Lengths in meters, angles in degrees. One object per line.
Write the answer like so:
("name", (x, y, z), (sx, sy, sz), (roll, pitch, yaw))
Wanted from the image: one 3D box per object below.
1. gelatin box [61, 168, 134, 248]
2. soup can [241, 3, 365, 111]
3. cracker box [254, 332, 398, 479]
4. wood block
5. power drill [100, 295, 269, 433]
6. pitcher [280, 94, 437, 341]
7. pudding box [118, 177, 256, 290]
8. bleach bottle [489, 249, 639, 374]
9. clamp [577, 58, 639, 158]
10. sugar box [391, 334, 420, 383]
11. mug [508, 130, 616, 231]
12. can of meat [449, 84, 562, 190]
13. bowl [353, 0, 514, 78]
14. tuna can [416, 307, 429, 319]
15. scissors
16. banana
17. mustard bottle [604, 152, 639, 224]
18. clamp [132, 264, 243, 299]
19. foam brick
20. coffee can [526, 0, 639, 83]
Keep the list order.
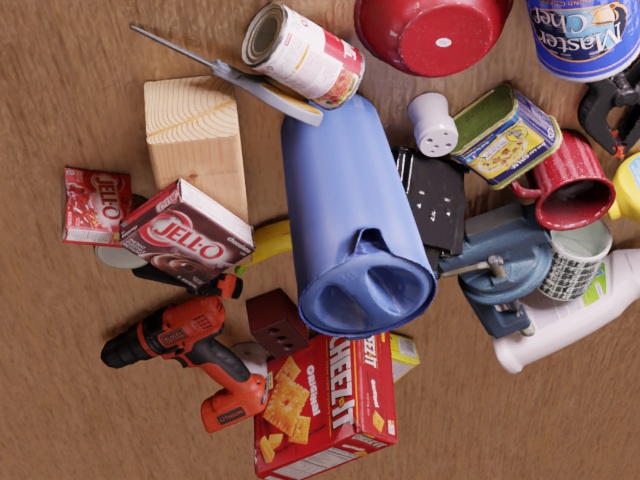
("gelatin box", (-0.237, -0.035, 1.137), (0.073, 0.089, 0.030), (6, 137, -20))
("soup can", (-0.017, -0.176, 1.028), (0.102, 0.068, 0.069), (24, 130, -35))
("cracker box", (0.000, 0.217, 1.424), (0.072, 0.164, 0.214), (24, 140, -36))
("wood block", (-0.125, -0.065, 1.124), (0.090, 0.090, 0.206), (-6, 142, -4))
("power drill", (-0.168, 0.168, 1.392), (0.185, 0.057, 0.187), (-25, 120, 21))
("pitcher", (0.027, -0.026, 1.084), (0.149, 0.243, 0.144), (-36, 135, 29))
("pudding box", (-0.135, -0.005, 1.092), (0.090, 0.039, 0.113), (-32, 136, 26))
("bleach bottle", (0.346, 0.085, 1.411), (0.251, 0.102, 0.068), (-26, 145, 20))
("clamp", (0.315, -0.165, 1.144), (0.164, 0.036, 0.210), (-7, 143, -4))
("sugar box", (0.052, 0.193, 1.528), (0.093, 0.048, 0.177), (19, 137, -32))
("mug", (0.268, -0.070, 1.216), (0.117, 0.081, 0.093), (-2, 141, -11))
("can of meat", (0.197, -0.113, 1.166), (0.102, 0.057, 0.083), (-36, 133, 28))
("bowl", (0.115, -0.209, 1.028), (0.162, 0.055, 0.162), (-6, 142, -5))
("tuna can", (0.100, 0.073, 1.396), (0.086, 0.034, 0.086), (-6, 142, -5))
("scissors", (-0.086, -0.166, 1.053), (0.201, 0.096, 0.016), (28, 105, -1))
("banana", (-0.015, -0.004, 1.274), (0.198, 0.037, 0.069), (-13, 159, 4))
("mustard bottle", (0.404, -0.067, 1.239), (0.192, 0.096, 0.058), (-21, 142, 12))
("clamp", (-0.149, 0.045, 1.240), (0.120, 0.039, 0.172), (8, 176, -21))
("foam brick", (-0.054, 0.110, 1.391), (0.053, 0.051, 0.078), (-22, 140, 14))
("coffee can", (0.242, -0.231, 0.991), (0.103, 0.103, 0.140), (-18, 141, 9))
